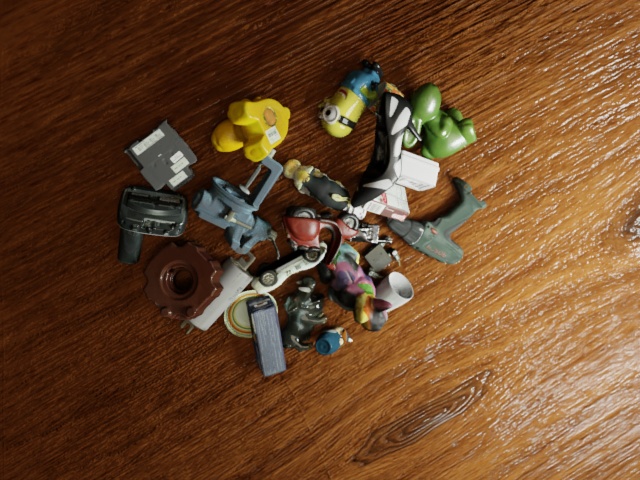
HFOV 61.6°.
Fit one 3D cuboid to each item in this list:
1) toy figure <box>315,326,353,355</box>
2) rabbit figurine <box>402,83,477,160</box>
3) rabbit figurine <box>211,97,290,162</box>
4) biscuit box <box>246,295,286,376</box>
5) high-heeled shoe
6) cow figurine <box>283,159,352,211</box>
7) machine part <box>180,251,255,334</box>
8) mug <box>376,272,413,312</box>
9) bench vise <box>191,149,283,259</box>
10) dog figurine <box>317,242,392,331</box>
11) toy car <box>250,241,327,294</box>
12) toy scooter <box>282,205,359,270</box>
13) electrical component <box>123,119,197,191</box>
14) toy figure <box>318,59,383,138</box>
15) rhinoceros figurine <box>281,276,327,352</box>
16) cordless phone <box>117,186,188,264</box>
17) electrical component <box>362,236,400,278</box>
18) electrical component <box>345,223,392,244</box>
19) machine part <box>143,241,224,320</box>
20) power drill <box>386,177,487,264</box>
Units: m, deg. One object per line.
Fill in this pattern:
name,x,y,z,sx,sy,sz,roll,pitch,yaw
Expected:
toy figure,0.037,0.247,1.338,0.064,0.154,0.057,23,101,19
rabbit figurine,0.253,-0.280,1.243,0.159,0.121,0.170,-28,125,16
rabbit figurine,-0.157,-0.241,1.132,0.121,0.173,0.162,56,43,-23
biscuit box,-0.130,0.235,1.304,0.063,0.059,0.202,-15,120,-16
high-heeled shoe,0.121,-0.197,1.178,0.145,0.086,0.248,41,91,-26
cow figurine,-0.007,-0.122,1.225,0.167,0.098,0.068,27,98,-26
machine part,-0.237,0.124,1.251,0.079,0.079,0.243,42,92,-22
mug,0.175,0.137,1.364,0.081,0.109,0.107,51,124,5
bench vise,-0.153,-0.091,1.188,0.223,0.129,0.240,31,101,-24
dog figurine,0.083,0.114,1.260,0.108,0.219,0.191,-26,112,-10
toy car,-0.073,0.060,1.277,0.202,0.074,0.056,-29,108,-5
toy scooter,-0.002,-0.004,1.211,0.184,0.075,0.135,8,94,-18
electrical component,-0.332,-0.172,1.145,0.115,0.058,0.134,-35,112,-1
toy figure,0.073,-0.312,1.200,0.089,0.082,0.180,40,91,-20
rhinoceros figurine,-0.043,0.182,1.329,0.112,0.073,0.190,17,103,-9
cordless phone,-0.373,-0.020,1.181,0.146,0.089,0.184,8,115,-18
electrical component,0.153,0.048,1.350,0.102,0.045,0.078,-35,113,-3
electrical component,0.116,-0.016,1.301,0.119,0.075,0.047,3,94,-12
machine part,-0.306,0.089,1.195,0.179,0.056,0.179,-1,86,8
power drill,0.303,-0.055,1.342,0.232,0.086,0.207,37,90,-23
